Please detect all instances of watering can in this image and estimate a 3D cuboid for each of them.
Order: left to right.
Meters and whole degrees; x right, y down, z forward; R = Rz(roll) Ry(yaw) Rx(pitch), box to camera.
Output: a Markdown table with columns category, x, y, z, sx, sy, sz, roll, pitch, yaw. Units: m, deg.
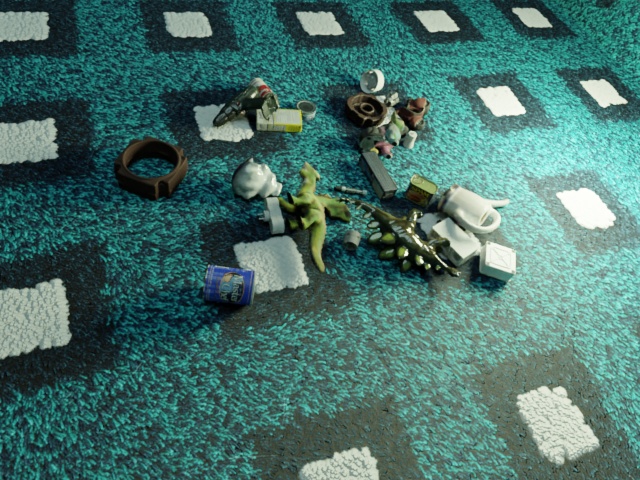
| category | x | y | z | sx | sy | sz | roll | pitch | yaw |
| --- | --- | --- | --- | --- | --- | --- | --- | --- | --- |
| watering can | 0.563 | -0.125 | 1.888 | 0.226 | 0.102 | 0.353 | 33 | 37 | 18 |

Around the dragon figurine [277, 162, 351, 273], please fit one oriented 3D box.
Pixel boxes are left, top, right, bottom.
| category | x | y | z | sx | sy | sz | roll | pitch | yaw |
| --- | --- | --- | --- | --- | --- | --- | --- | --- | --- |
| dragon figurine | 0.005 | -0.087 | 1.723 | 0.244 | 0.120 | 0.416 | -12 | 65 | -32 |

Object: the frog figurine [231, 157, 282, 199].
| category | x | y | z | sx | sy | sz | roll | pitch | yaw |
| --- | --- | --- | --- | --- | --- | --- | --- | --- | --- |
| frog figurine | -0.213 | -0.191 | 1.736 | 0.160 | 0.122 | 0.138 | 37 | 86 | 4 |
